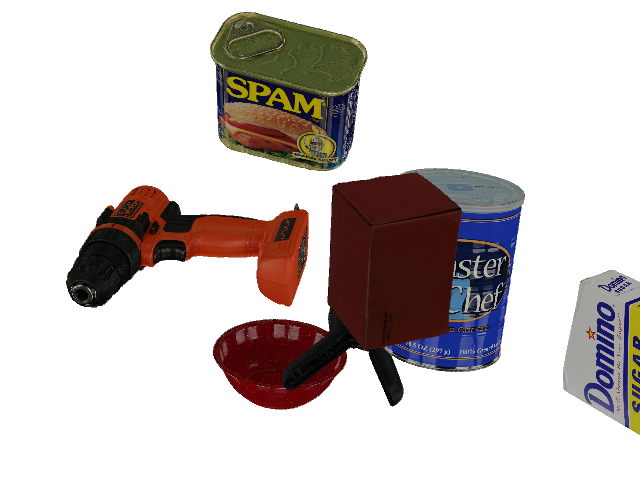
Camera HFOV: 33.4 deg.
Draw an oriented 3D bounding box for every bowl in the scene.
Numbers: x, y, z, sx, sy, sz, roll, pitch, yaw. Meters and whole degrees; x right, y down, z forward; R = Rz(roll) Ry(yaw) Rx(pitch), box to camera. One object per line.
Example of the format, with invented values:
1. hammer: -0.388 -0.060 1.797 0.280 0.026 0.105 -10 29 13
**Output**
1. bowl: -0.050 0.157 1.295 0.162 0.055 0.162 3 25 -1

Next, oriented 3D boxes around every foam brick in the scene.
1. foam brick: 0.037 0.010 0.567 0.053 0.078 0.051 -9 32 -20

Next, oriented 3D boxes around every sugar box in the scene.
1. sugar box: 0.247 0.096 0.720 0.048 0.093 0.176 -16 30 -38

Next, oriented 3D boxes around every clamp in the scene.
1. clamp: 0.048 0.098 1.072 0.120 0.039 0.171 17 50 19

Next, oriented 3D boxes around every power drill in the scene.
1. power drill: -0.110 0.010 0.928 0.188 0.057 0.184 8 29 7

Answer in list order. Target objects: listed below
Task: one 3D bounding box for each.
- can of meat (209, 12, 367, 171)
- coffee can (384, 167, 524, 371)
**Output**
1. can of meat: -0.023 -0.100 0.737 0.102 0.057 0.084 16 -37 8
2. coffee can: 0.105 0.022 0.871 0.103 0.140 0.103 4 19 -2
